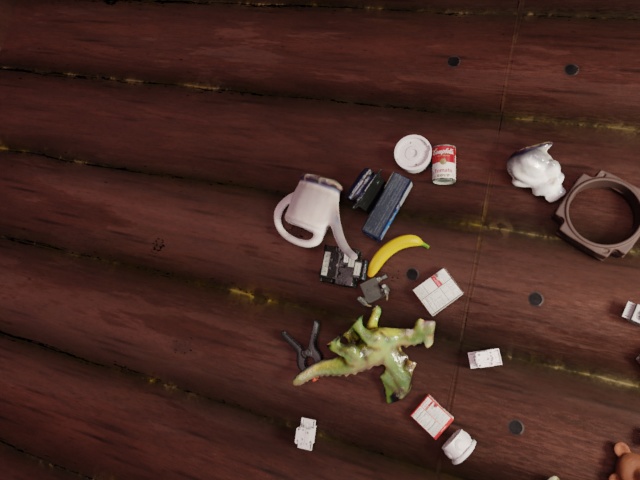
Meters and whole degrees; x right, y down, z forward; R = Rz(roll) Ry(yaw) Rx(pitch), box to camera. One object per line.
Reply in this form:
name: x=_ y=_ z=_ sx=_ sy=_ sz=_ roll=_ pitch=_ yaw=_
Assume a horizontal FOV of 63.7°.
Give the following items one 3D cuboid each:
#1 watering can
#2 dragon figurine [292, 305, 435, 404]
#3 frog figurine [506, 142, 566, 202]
watering can: x=0.005 y=-0.077 z=1.522 sx=0.350 sy=0.103 sz=0.225 roll=20 pitch=86 yaw=37
dragon figurine: x=0.144 y=0.340 z=1.412 sx=0.409 sy=0.122 sz=0.244 roll=-43 pitch=78 yaw=5
frog figurine: x=0.584 y=-0.174 z=1.392 sx=0.136 sy=0.123 sz=0.160 roll=-21 pitch=81 yaw=45
